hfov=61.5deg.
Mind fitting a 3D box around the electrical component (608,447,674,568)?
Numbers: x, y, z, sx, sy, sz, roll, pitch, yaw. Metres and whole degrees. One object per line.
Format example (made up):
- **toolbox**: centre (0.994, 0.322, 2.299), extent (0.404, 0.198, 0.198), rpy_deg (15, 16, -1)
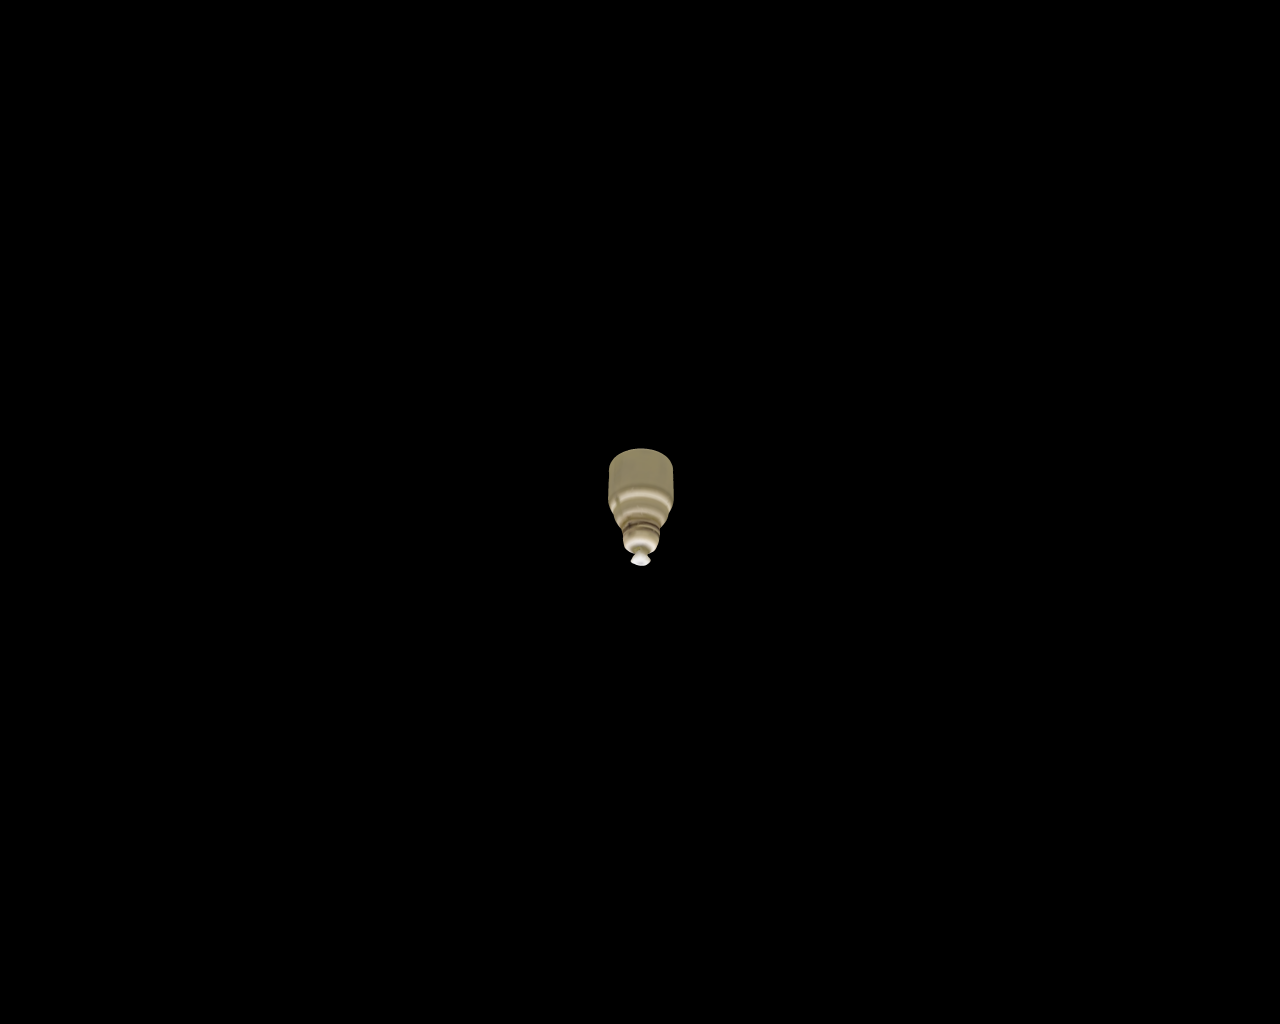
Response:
- **electrical component**: centre (0.001, -0.003, 0.650), extent (0.040, 0.078, 0.040), rpy_deg (0, -34, 0)
